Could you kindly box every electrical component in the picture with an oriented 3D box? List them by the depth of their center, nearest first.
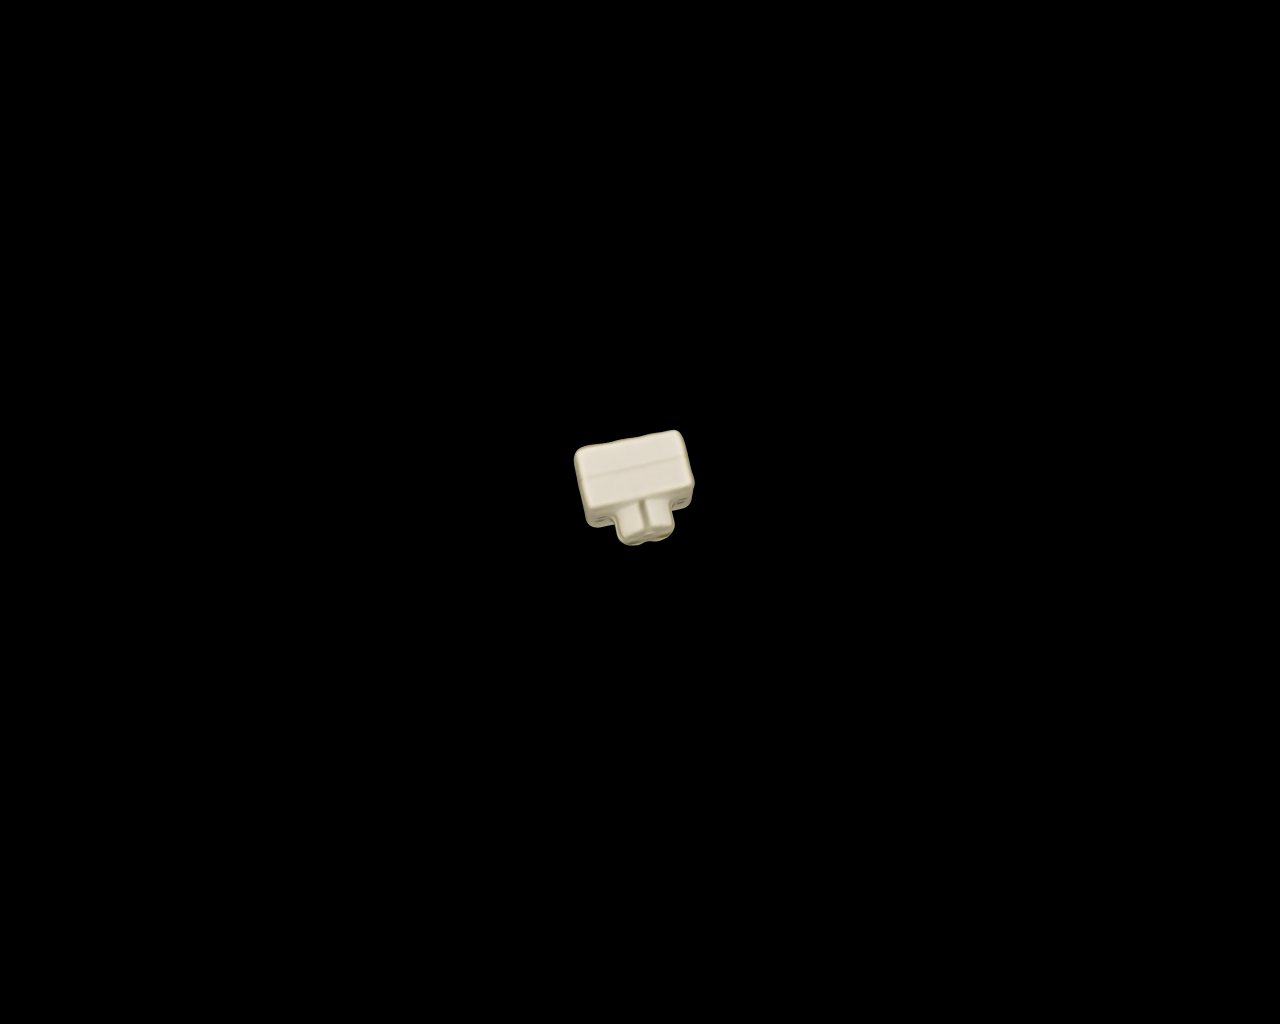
[{"bbox_3d":[0.001,-0.003,0.650,0.066,0.077,0.047,-13,-15,-3],"label":"electrical component"}]
